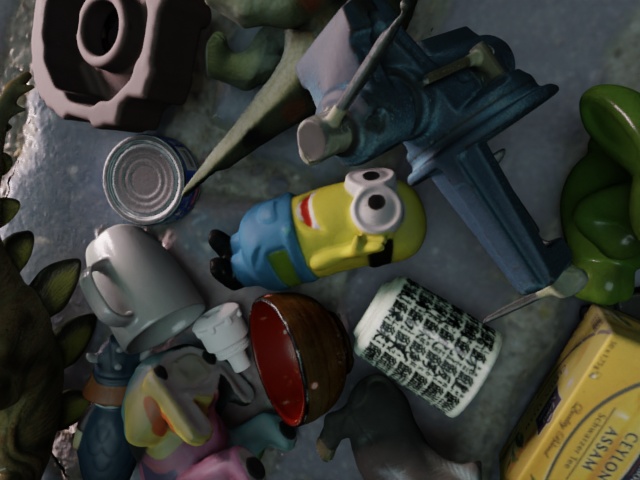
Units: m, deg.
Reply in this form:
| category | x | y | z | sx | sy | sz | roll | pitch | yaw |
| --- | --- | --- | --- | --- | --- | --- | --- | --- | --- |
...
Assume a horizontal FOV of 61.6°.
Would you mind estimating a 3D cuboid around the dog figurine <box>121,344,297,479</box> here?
| category | x | y | z | sx | sy | sz | roll | pitch | yaw |
| --- | --- | --- | --- | --- | --- | --- | --- | --- | --- |
| dog figurine | -0.140 | 0.228 | 0.495 | 0.191 | 0.108 | 0.219 | 42 | 105 | 4 |

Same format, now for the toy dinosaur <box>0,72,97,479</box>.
| category | x | y | z | sx | sy | sz | roll | pitch | yaw |
| --- | --- | --- | --- | --- | --- | --- | --- | --- | --- |
| toy dinosaur | -0.277 | 0.101 | 0.457 | 0.105 | 0.198 | 0.470 | 10 | 108 | 2 |

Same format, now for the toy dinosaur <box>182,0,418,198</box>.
| category | x | y | z | sx | sy | sz | roll | pitch | yaw |
| --- | --- | --- | --- | --- | --- | --- | --- | --- | --- |
| toy dinosaur | 0.019 | -0.210 | 0.416 | 0.192 | 0.131 | 0.404 | 14 | 109 | -3 |

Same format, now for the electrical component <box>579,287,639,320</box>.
| category | x | y | z | sx | sy | sz | roll | pitch | yaw |
| --- | --- | --- | --- | --- | --- | --- | --- | --- | --- |
| electrical component | 0.263 | 0.070 | 0.437 | 0.094 | 0.021 | 0.063 | -8 | 94 | 12 |

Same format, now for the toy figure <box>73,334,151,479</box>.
| category | x | y | z | sx | sy | sz | roll | pitch | yaw |
| --- | --- | --- | --- | --- | --- | --- | --- | --- | --- |
| toy figure | -0.203 | 0.162 | 0.523 | 0.058 | 0.064 | 0.154 | 11 | 97 | 40 |

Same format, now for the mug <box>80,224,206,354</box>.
| category | x | y | z | sx | sy | sz | roll | pitch | yaw |
| --- | --- | --- | --- | --- | --- | --- | --- | --- | --- |
| mug | -0.173 | 0.040 | 0.487 | 0.081 | 0.109 | 0.107 | -42 | 73 | 20 |

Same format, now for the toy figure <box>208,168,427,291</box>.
| category | x | y | z | sx | sy | sz | roll | pitch | yaw |
| --- | --- | --- | --- | --- | --- | --- | --- | --- | --- |
| toy figure | -0.002 | -0.005 | 0.454 | 0.180 | 0.089 | 0.082 | -19 | 75 | 16 |

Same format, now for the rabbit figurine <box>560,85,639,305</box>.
| category | x | y | z | sx | sy | sz | roll | pitch | yaw |
| --- | --- | --- | --- | --- | --- | --- | --- | --- | --- |
| rabbit figurine | 0.237 | -0.030 | 0.356 | 0.121 | 0.170 | 0.159 | -7 | 95 | 12 |

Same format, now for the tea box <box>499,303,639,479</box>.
| category | x | y | z | sx | sy | sz | roll | pitch | yaw |
| --- | --- | --- | --- | --- | --- | --- | --- | --- | --- |
| tea box | 0.221 | 0.147 | 0.416 | 0.098 | 0.068 | 0.169 | 23 | 109 | 10 |

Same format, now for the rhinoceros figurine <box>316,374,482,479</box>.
| category | x | y | z | sx | sy | sz | roll | pitch | yaw |
| --- | --- | --- | --- | --- | --- | --- | --- | --- | --- |
| rhinoceros figurine | 0.081 | 0.199 | 0.433 | 0.112 | 0.073 | 0.190 | -46 | 63 | 20 |

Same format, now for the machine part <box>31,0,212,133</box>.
| category | x | y | z | sx | sy | sz | roll | pitch | yaw |
| --- | --- | --- | --- | --- | --- | --- | --- | --- | --- |
| machine part | -0.177 | -0.179 | 0.466 | 0.180 | 0.056 | 0.179 | 1 | 93 | 29 |

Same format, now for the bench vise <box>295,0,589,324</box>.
| category | x | y | z | sx | sy | sz | roll | pitch | yaw |
| --- | --- | --- | --- | --- | --- | --- | --- | --- | --- |
| bench vise | 0.098 | -0.055 | 0.366 | 0.129 | 0.223 | 0.240 | -35 | 87 | 39 |
